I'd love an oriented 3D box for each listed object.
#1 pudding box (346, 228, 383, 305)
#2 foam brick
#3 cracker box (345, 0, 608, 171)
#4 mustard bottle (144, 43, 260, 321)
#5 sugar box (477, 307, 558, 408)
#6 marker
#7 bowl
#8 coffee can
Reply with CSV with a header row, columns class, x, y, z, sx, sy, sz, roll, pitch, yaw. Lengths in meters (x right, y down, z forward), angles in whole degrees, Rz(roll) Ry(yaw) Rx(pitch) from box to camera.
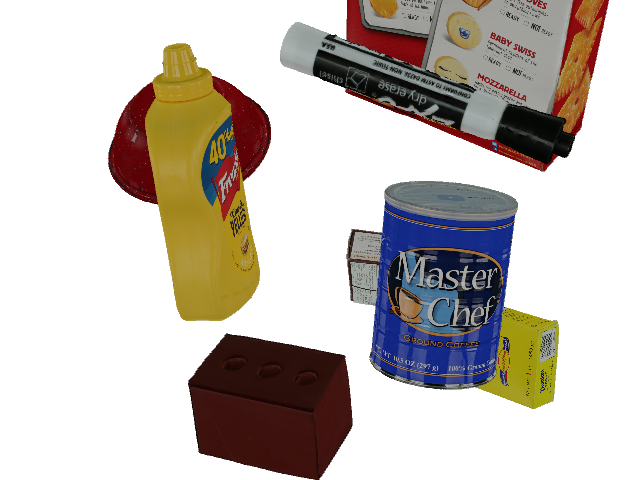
class,x,y,z,sx,sy,sz,roll,pitch,yaw
pudding box,0.084,0.032,1.037,0.113,0.039,0.090,6,-31,8
foam brick,-0.027,0.093,0.605,0.078,0.051,0.053,8,30,20
cracker box,0.102,-0.170,0.696,0.164,0.214,0.072,26,49,25
mustard bottle,-0.086,-0.045,0.762,0.058,0.191,0.096,0,26,16
sugar box,0.180,0.116,1.195,0.177,0.093,0.048,14,18,43
marker,0.041,-0.058,0.421,0.121,0.020,0.020,22,5,13
bowl,-0.130,-0.109,1.012,0.162,0.162,0.055,0,-40,11
coffee can,0.095,0.032,0.838,0.103,0.140,0.103,4,15,-1
